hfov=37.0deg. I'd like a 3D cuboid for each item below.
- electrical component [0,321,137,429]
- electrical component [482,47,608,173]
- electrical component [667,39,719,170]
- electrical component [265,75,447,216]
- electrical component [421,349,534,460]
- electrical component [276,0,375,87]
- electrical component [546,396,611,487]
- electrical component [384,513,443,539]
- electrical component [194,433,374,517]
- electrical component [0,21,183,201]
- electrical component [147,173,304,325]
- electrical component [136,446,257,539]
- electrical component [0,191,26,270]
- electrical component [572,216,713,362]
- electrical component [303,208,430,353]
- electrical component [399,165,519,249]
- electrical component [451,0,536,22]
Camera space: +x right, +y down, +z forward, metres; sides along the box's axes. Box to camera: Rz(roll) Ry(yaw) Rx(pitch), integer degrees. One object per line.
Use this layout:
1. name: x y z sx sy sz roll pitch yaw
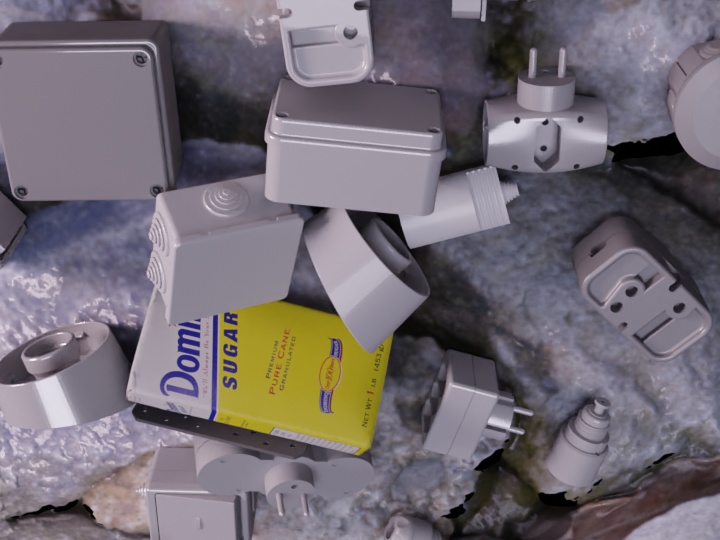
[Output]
1. electrical component: -0.215 0.081 0.787 0.099 0.099 0.064 -14 112 9
2. electrical component: 0.120 -0.106 0.700 0.077 0.043 0.079 -1 120 2
3. electrical component: 0.239 -0.109 0.691 0.080 0.051 0.080 1 120 1
4. electrical component: -0.003 -0.082 0.697 0.113 0.078 0.057 5 123 -2
5. electrical component: 0.093 0.107 0.821 0.077 0.047 0.065 15 119 -7
6. electrical component: -0.021 -0.168 0.658 0.054 0.059 0.095 -5 120 4
7. electrical component: 0.175 0.133 0.837 0.040 0.040 0.078 14 119 -7
8. electrical component: 0.052 0.227 0.898 0.061 0.035 0.035 22 118 -14
9. electrical component: -0.055 0.156 0.817 0.138 0.073 0.052 5 132 -20
10. electrical component: -0.176 -0.103 0.701 0.109 0.056 0.108 0 120 1
11. electrical component: -0.092 -0.016 0.723 0.100 0.048 0.099 -13 146 -23
12. electrical component: -0.133 0.184 0.862 0.096 0.061 0.061 1 120 1
13. electrical component: -0.282 -0.040 0.736 0.061 0.061 0.096 -27 116 16
14. electrical component: 0.196 0.011 0.756 0.095 0.059 0.054 40 113 -20
15. electrical component: 0.000 0.000 0.734 0.064 0.099 0.099 -40 112 14
16. electrical component: 0.068 -0.045 0.736 0.081 0.043 0.043 -14 119 9
17. electrical component: 0.085 -0.190 0.645 0.057 0.058 0.078 2 120 3
